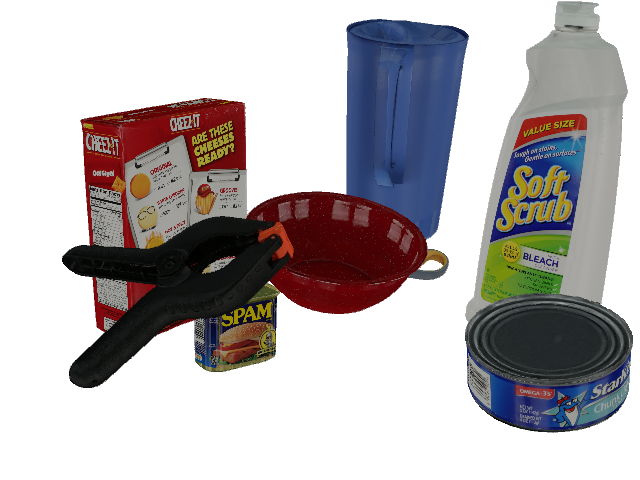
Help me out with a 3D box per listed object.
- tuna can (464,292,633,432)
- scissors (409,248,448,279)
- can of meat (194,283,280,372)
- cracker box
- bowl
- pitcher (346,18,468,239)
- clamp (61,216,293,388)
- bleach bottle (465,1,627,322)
[{"bbox_3d":[0.120,0.063,0.563,0.086,0.034,0.086,-5,27,2],"label":"tuna can"},{"bbox_3d":[0.073,0.029,1.273,0.201,0.016,0.096,-10,41,-42],"label":"scissors"},{"bbox_3d":[-0.098,0.100,1.241,0.101,0.084,0.058,-9,18,-36],"label":"can of meat"},{"bbox_3d":[-0.151,-0.025,1.065,0.072,0.214,0.163,12,20,38],"label":"cracker box"},{"bbox_3d":[0.011,0.017,0.939,0.162,0.055,0.162,6,30,-3],"label":"bowl"},{"bbox_3d":[0.086,-0.120,1.198,0.149,0.243,0.145,-11,26,-30],"label":"pitcher"},{"bbox_3d":[-0.102,0.036,0.730,0.171,0.120,0.039,-15,-36,12],"label":"clamp"},{"bbox_3d":[0.170,-0.050,0.796,0.103,0.251,0.067,16,21,37],"label":"bleach bottle"}]
